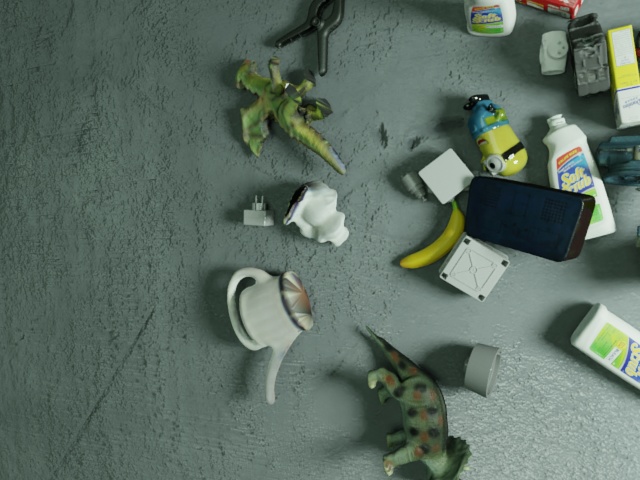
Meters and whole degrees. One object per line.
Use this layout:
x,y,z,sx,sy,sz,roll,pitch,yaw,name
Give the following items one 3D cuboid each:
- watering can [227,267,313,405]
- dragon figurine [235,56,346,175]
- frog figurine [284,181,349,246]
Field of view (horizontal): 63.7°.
-0.113,0.222,1.298,0.222,0.104,0.350,-25,82,23,watering can
-0.102,-0.296,1.294,0.239,0.123,0.413,-32,77,40,dragon figurine
0.004,-0.063,1.252,0.158,0.124,0.137,27,97,-16,frog figurine
